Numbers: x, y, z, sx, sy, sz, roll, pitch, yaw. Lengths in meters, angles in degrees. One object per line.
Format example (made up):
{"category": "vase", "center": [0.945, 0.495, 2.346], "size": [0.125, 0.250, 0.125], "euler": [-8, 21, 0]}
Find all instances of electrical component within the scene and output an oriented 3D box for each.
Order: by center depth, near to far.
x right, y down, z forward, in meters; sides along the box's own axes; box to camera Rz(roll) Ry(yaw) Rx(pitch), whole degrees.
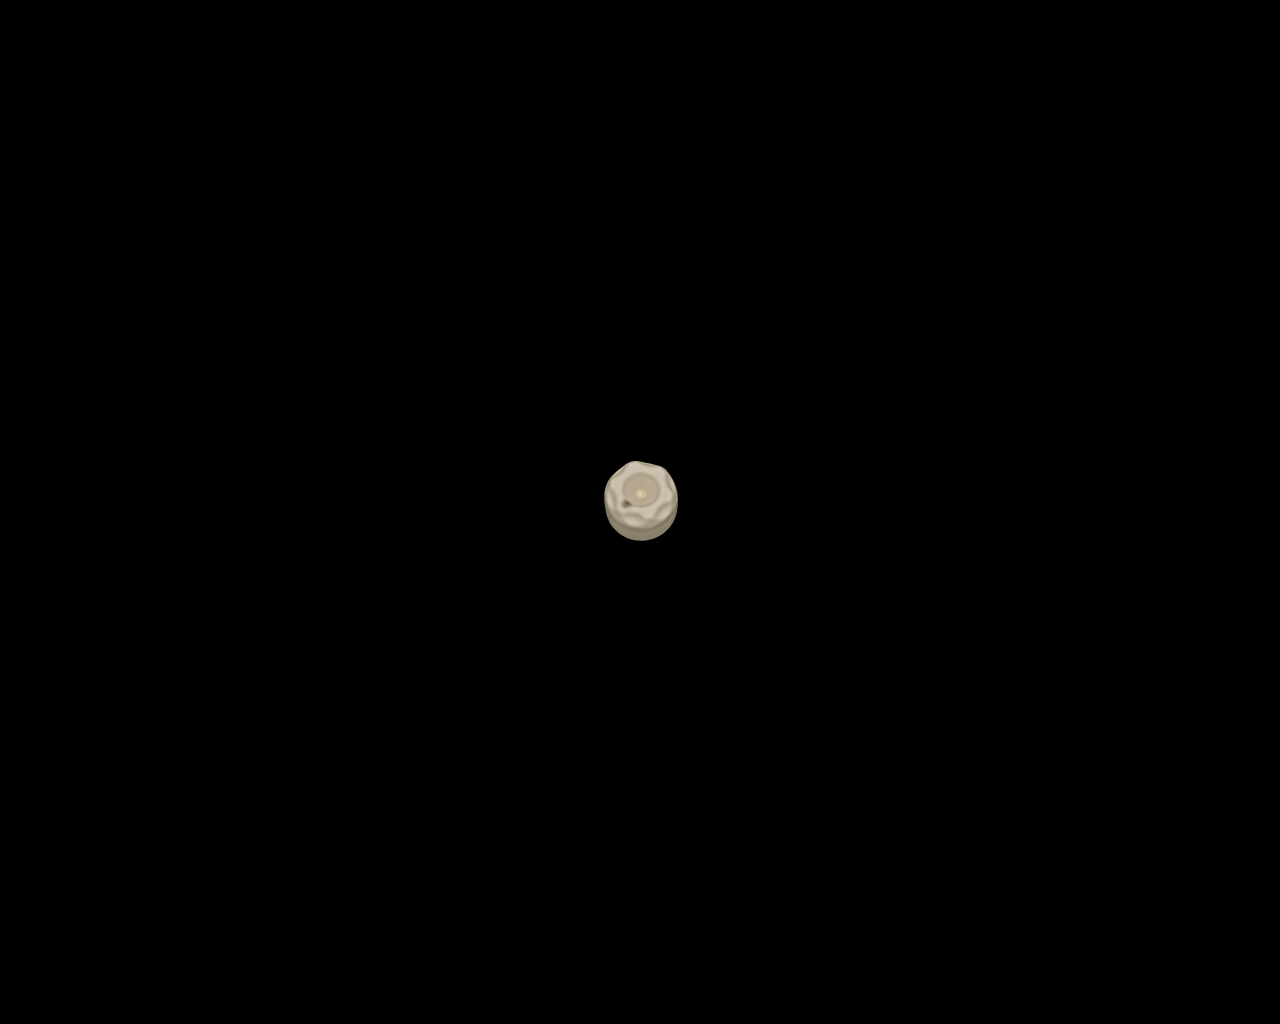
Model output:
{"category": "electrical component", "center": [0.001, -0.003, 0.650], "size": [0.043, 0.043, 0.062], "euler": [0, -21, 0]}
